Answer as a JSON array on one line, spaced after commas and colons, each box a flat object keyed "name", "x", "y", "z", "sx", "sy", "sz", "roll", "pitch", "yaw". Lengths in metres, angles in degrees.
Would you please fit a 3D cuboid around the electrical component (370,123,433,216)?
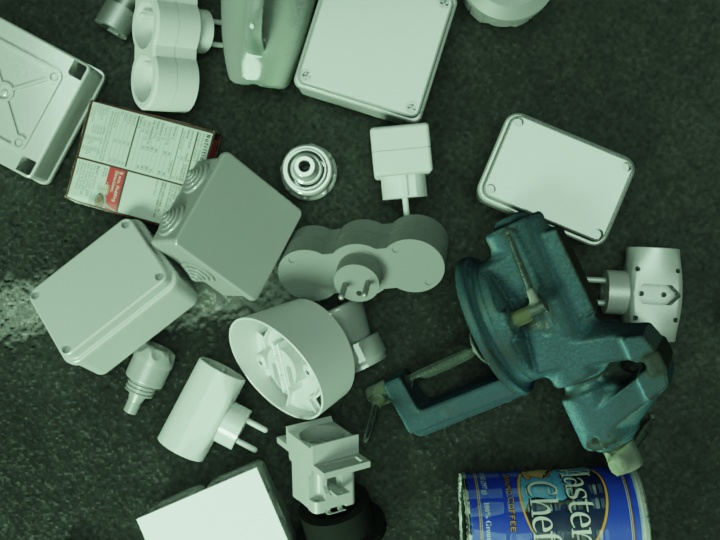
[{"name": "electrical component", "x": 0.035, "y": -0.078, "z": 0.887, "sx": 0.047, "sy": 0.065, "sz": 0.076, "roll": -5, "pitch": 92, "yaw": 1}]

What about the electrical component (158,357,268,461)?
[{"name": "electrical component", "x": -0.117, "y": 0.125, "z": 0.900, "sx": 0.079, "sy": 0.043, "sz": 0.077, "roll": 28, "pitch": 91, "yaw": 1}]

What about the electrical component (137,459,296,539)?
[{"name": "electrical component", "x": -0.094, "y": 0.264, "z": 0.891, "sx": 0.105, "sy": 0.060, "sz": 0.186, "roll": -23, "pitch": 89, "yaw": 1}]

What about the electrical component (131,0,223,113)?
[{"name": "electrical component", "x": -0.146, "y": -0.201, "z": 0.898, "sx": 0.074, "sy": 0.052, "sz": 0.138, "roll": -1, "pitch": 96, "yaw": -35}]

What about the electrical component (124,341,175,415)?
[{"name": "electrical component", "x": -0.182, "y": 0.092, "z": 0.907, "sx": 0.035, "sy": 0.035, "sz": 0.061, "roll": 25, "pitch": 93, "yaw": 1}]

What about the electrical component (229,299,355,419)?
[{"name": "electrical component", "x": -0.055, "y": 0.073, "z": 0.870, "sx": 0.064, "sy": 0.099, "sz": 0.099, "roll": -26, "pitch": 89, "yaw": -40}]

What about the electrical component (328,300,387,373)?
[{"name": "electrical component", "x": -0.007, "y": 0.056, "z": 0.898, "sx": 0.045, "sy": 0.045, "sz": 0.055, "roll": -26, "pitch": 90, "yaw": 1}]

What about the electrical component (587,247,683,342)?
[{"name": "electrical component", "x": 0.224, "y": 0.019, "z": 0.894, "sx": 0.079, "sy": 0.043, "sz": 0.077, "roll": 3, "pitch": 90, "yaw": 1}]

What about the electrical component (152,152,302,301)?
[{"name": "electrical component", "x": -0.109, "y": -0.034, "z": 0.871, "sx": 0.100, "sy": 0.048, "sz": 0.099, "roll": 39, "pitch": 67, "yaw": -32}]

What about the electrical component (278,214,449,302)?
[{"name": "electrical component", "x": 0.000, "y": 0.000, "z": 0.866, "sx": 0.138, "sy": 0.073, "sz": 0.052, "roll": -5, "pitch": 124, "yaw": 15}]

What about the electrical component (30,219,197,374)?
[{"name": "electrical component", "x": -0.203, "y": 0.022, "z": 0.883, "sx": 0.113, "sy": 0.057, "sz": 0.078, "roll": -38, "pitch": 65, "yaw": 1}]

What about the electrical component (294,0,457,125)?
[{"name": "electrical component", "x": 0.013, "y": -0.185, "z": 0.892, "sx": 0.109, "sy": 0.056, "sz": 0.108, "roll": 17, "pitch": 90, "yaw": 1}]

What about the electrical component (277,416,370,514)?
[{"name": "electrical component", "x": -0.030, "y": 0.157, "z": 0.864, "sx": 0.042, "sy": 0.081, "sz": 0.063, "roll": -8, "pitch": 107, "yaw": -29}]

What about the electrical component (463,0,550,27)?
[{"name": "electrical component", "x": 0.122, "y": -0.242, "z": 0.893, "sx": 0.080, "sy": 0.051, "sz": 0.080, "roll": 0, "pitch": 90, "yaw": 1}]

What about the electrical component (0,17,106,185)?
[{"name": "electrical component", "x": -0.288, "y": -0.144, "z": 0.899, "sx": 0.109, "sy": 0.056, "sz": 0.108, "roll": 28, "pitch": 90, "yaw": 1}]

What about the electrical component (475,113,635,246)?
[{"name": "electrical component", "x": 0.160, "y": -0.074, "z": 0.889, "sx": 0.113, "sy": 0.057, "sz": 0.078, "roll": 23, "pitch": 90, "yaw": 1}]

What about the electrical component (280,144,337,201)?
[{"name": "electrical component", "x": -0.044, "y": -0.083, "z": 0.890, "sx": 0.048, "sy": 0.062, "sz": 0.048, "roll": 0, "pitch": 90, "yaw": 1}]
